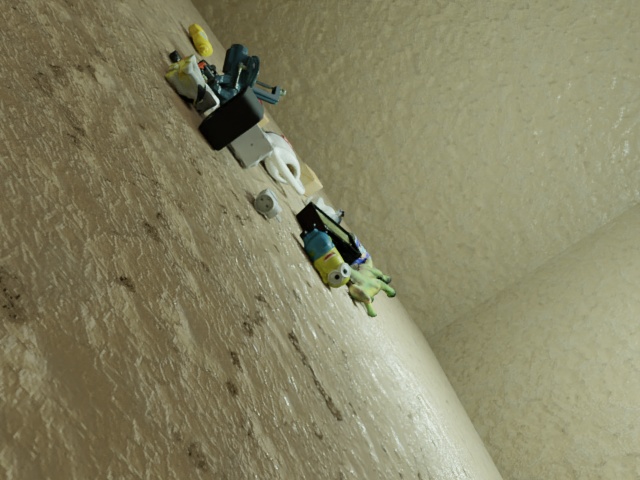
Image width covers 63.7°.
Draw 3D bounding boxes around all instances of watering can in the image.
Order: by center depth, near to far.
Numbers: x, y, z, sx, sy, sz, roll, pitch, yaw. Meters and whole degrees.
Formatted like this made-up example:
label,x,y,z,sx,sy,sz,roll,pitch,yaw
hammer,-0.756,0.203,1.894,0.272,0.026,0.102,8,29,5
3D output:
label,x,y,z,sx,sy,sz,roll,pitch,yaw
watering can,-0.153,-0.289,1.661,0.341,0.104,0.229,52,6,-35

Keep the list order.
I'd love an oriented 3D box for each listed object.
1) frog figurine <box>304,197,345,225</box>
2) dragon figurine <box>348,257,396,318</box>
label,x,y,z,sx,sy,sz,roll,pitch,yaw
frog figurine,0.006,-0.104,2.064,0.159,0.120,0.140,19,23,-8
dragon figurine,0.134,0.112,1.787,0.240,0.121,0.418,43,15,-24
